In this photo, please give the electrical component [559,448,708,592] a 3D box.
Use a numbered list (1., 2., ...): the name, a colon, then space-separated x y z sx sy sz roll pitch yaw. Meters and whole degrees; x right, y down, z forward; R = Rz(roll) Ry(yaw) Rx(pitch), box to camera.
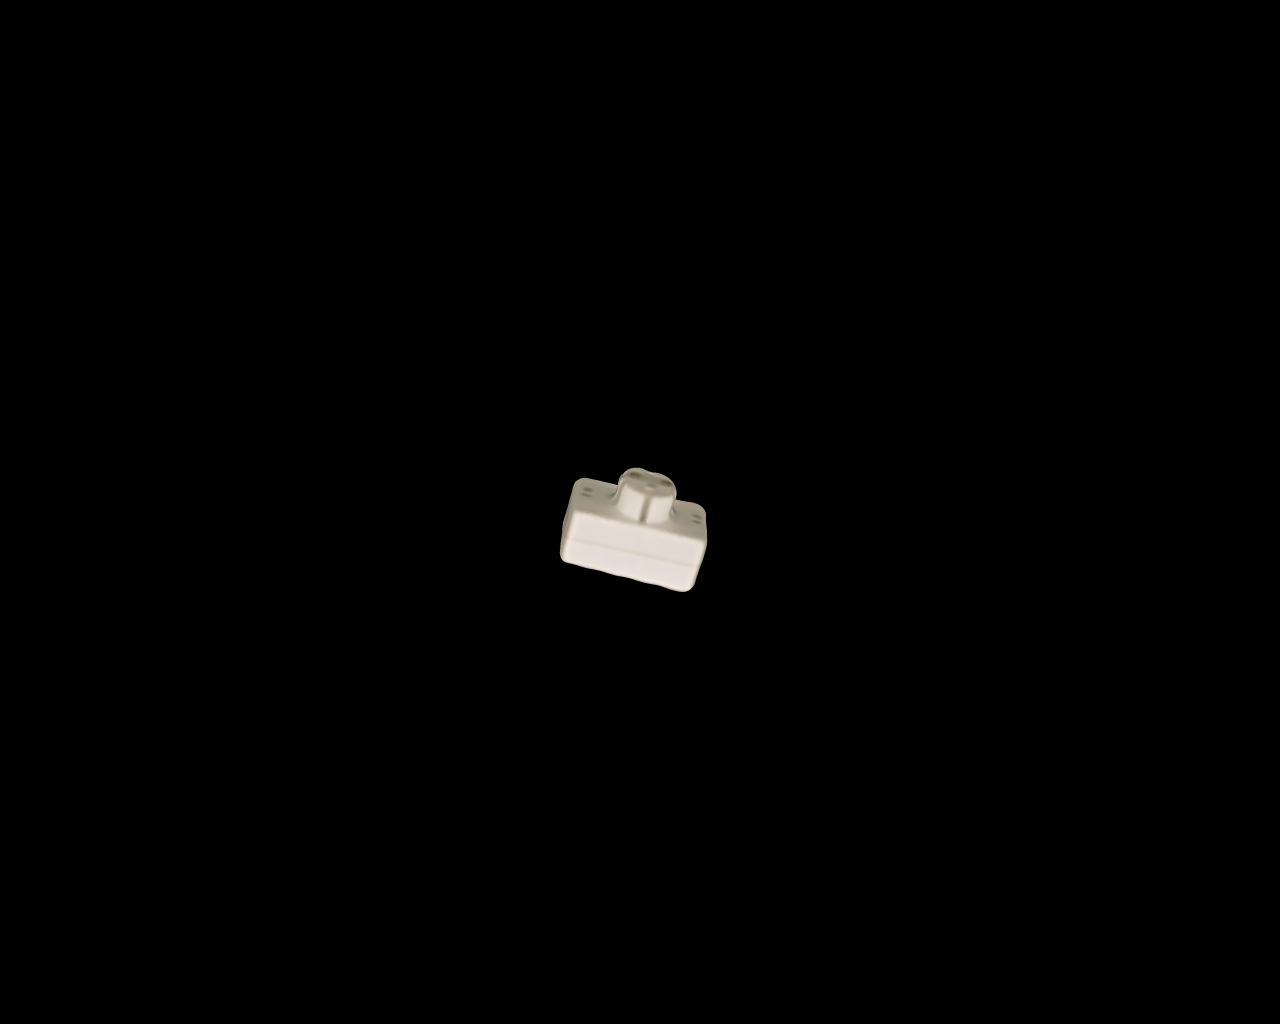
1. electrical component: 0.001 -0.003 0.650 0.083 0.075 0.047 14 26 -7
